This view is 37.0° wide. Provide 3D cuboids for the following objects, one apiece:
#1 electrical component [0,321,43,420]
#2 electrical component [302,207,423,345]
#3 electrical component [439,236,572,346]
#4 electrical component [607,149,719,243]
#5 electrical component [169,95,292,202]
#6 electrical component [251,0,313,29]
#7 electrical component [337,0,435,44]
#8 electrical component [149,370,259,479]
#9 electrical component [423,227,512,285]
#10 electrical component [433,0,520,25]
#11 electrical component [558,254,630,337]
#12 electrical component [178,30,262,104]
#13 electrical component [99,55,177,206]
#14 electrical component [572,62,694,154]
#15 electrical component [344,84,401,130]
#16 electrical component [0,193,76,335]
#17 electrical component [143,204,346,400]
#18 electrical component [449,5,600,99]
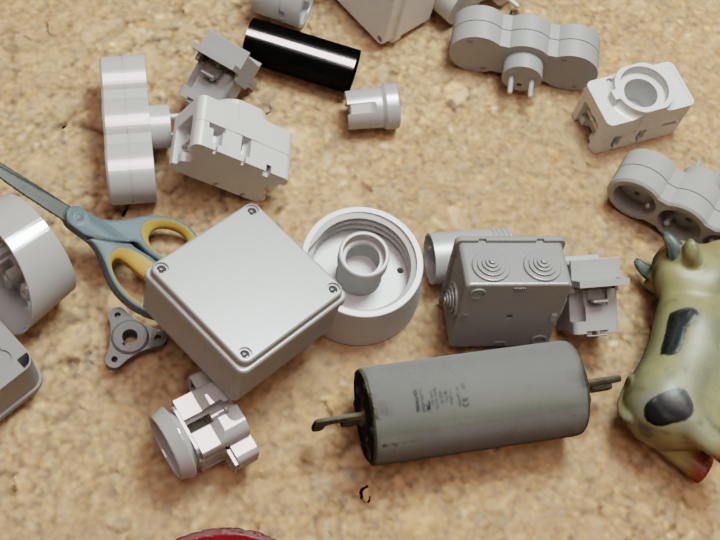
[{"bbox_3d":[-0.301,0.064,0.801,0.113,0.057,0.078,44,67,13],"label":"electrical component"},{"bbox_3d":[0.000,0.000,0.869,0.108,0.060,0.108,3,64,-6],"label":"electrical component"},{"bbox_3d":[0.115,0.019,0.855,0.100,0.099,0.048,0,52,-7],"label":"electrical component"},{"bbox_3d":[0.294,-0.066,0.944,0.138,0.052,0.073,30,64,8],"label":"electrical component"},{"bbox_3d":[-0.106,-0.103,0.893,0.089,0.050,0.055,20,59,-32],"label":"electrical component"},{"bbox_3d":[-0.070,-0.255,0.988,0.047,0.055,0.055,16,63,5],"label":"electrical component"},{"bbox_3d":[0.014,-0.275,0.995,0.057,0.078,0.113,-35,73,-24],"label":"electrical component"},{"bbox_3d":[-0.119,0.119,0.798,0.057,0.058,0.078,-26,70,-21],"label":"electrical component"},{"bbox_3d":[0.097,-0.012,0.898,0.081,0.043,0.043,-5,65,-10],"label":"electrical component"},{"bbox_3d":[0.131,-0.278,1.026,0.138,0.052,0.074,-40,76,-23],"label":"electrical component"},{"bbox_3d":[0.185,0.021,0.877,0.042,0.081,0.063,-5,94,-9],"label":"electrical component"},{"bbox_3d":[-0.122,-0.165,0.927,0.042,0.081,0.063,29,92,8],"label":"electrical component"},{"bbox_3d":[-0.178,-0.121,0.909,0.074,0.052,0.138,-5,65,-10],"label":"electrical component"},{"bbox_3d":[0.249,-0.150,0.977,0.089,0.055,0.050,-16,67,-14],"label":"electrical component"},{"bbox_3d":[0.011,-0.143,0.953,0.046,0.040,0.040,-6,65,-4],"label":"electrical component"},{"bbox_3d":[-0.266,-0.006,0.820,0.099,0.099,0.064,44,60,13],"label":"electrical component"},{"bbox_3d":[-0.087,0.022,0.801,0.109,0.056,0.109,44,56,15],"label":"electrical component"},{"bbox_3d":[0.150,-0.190,0.986,0.138,0.052,0.073,11,65,-2],"label":"electrical component"}]
